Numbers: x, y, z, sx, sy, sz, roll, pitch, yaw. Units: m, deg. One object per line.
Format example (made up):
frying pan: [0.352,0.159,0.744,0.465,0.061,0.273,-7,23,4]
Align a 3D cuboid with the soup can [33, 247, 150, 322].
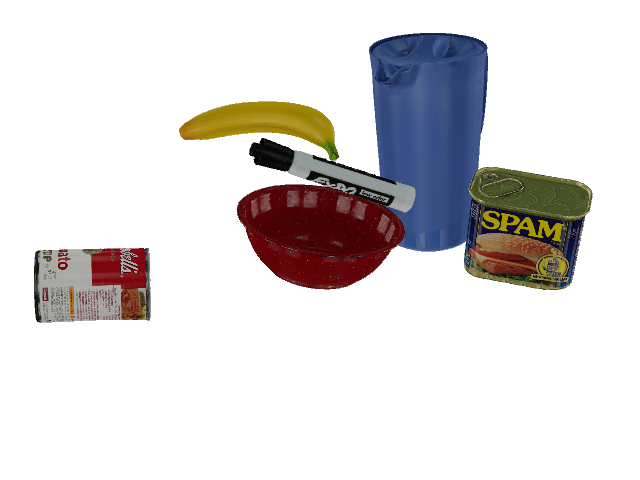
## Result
soup can: [-0.209,0.041,0.980,0.102,0.068,0.068,-1,0,-11]

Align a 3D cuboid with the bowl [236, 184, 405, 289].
bowl: [-0.003,0.002,1.022,0.162,0.055,0.162,7,24,-3]

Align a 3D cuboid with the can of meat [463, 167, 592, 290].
can of meat: [0.177,-0.009,0.926,0.102,0.084,0.057,11,37,13]

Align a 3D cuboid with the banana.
banana: [-0.065,-0.136,1.247,0.198,0.037,0.069,8,41,17]

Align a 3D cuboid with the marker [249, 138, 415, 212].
marker: [0.008,-0.045,0.732,0.121,0.020,0.020,17,-6,-19]

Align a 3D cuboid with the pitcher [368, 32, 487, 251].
pitcher: [0.134,-0.119,1.258,0.149,0.243,0.145,-4,25,-2]
